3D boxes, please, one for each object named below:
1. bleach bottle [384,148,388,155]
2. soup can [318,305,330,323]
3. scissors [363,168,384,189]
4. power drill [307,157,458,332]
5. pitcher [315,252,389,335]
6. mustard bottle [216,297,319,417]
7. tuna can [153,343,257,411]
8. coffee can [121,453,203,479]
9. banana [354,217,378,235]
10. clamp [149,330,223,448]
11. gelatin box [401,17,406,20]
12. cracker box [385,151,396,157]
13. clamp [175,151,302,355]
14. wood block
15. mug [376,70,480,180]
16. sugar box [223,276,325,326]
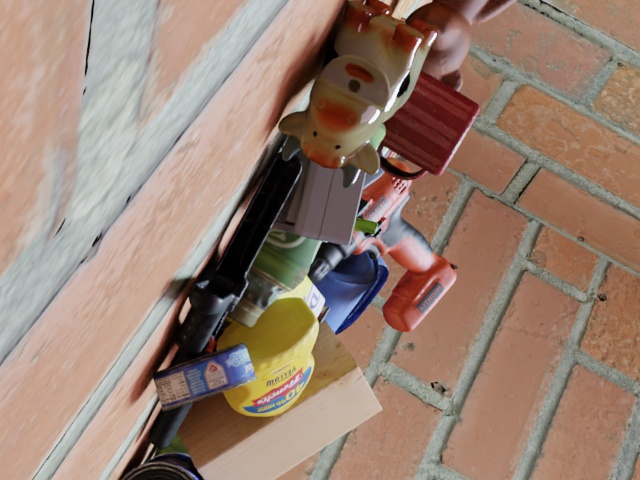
[{"bbox_3d":[0.027,-0.102,1.146,0.103,0.068,0.250,-55,176,23],"label":"bleach bottle"},{"bbox_3d":[-0.048,0.085,1.262,0.068,0.102,0.068,-60,177,-5],"label":"soup can"},{"bbox_3d":[0.043,-0.056,1.087,0.096,0.016,0.202,-40,-175,-11],"label":"scissors"},{"bbox_3d":[0.070,0.023,1.252,0.184,0.187,0.057,-46,-143,-12],"label":"power drill"},{"bbox_3d":[-0.027,0.094,1.381,0.243,0.149,0.144,-58,178,31],"label":"pitcher"},{"bbox_3d":[-0.051,0.129,1.060,0.096,0.058,0.192,-28,156,-17],"label":"mustard bottle"},{"bbox_3d":[-0.100,0.117,0.920,0.086,0.034,0.086,-18,177,-1],"label":"tuna can"},{"bbox_3d":[-0.171,0.292,1.182,0.103,0.103,0.140,-60,177,-7],"label":"coffee can"},{"bbox_3d":[-0.020,-0.007,1.078,0.198,0.069,0.037,-9,-125,62],"label":"banana"},{"bbox_3d":[-0.129,0.142,1.056,0.120,0.039,0.171,-55,167,-23],"label":"clamp"},{"bbox_3d":[0.085,-0.220,1.301,0.089,0.030,0.073,-61,178,-46],"label":"gelatin box"},{"bbox_3d":[0.052,-0.091,1.592,0.164,0.072,0.213,-59,178,3],"label":"cracker box"},{"bbox_3d":[-0.075,0.028,0.878,0.164,0.036,0.210,-60,180,-31],"label":"clamp"},{"bbox_3d":[-0.048,0.195,1.199,0.206,0.090,0.090,-32,131,-5],"label":"wood block"},{"bbox_3d":[0.097,-0.107,1.045,0.117,0.081,0.093,-61,176,33],"label":"mug"},{"bbox_3d":[-0.050,0.068,1.112,0.093,0.048,0.176,-60,155,-11],"label":"sugar box"}]
